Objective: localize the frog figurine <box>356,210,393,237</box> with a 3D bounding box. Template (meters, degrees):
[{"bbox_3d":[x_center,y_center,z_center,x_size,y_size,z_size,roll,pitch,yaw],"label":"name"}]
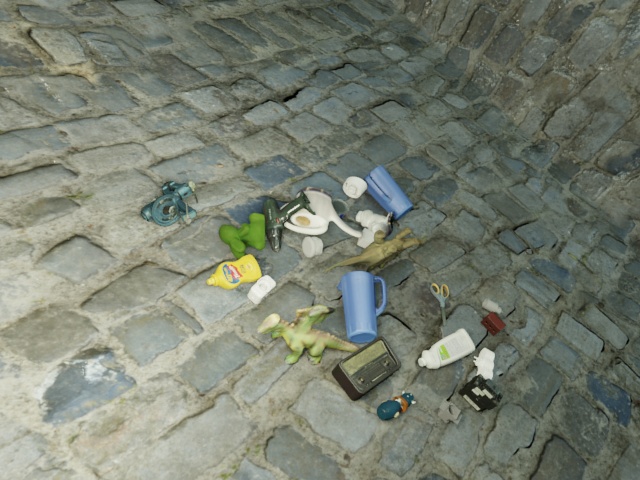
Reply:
[{"bbox_3d":[0.233,-0.070,2.224,0.159,0.120,0.141,-2,36,16],"label":"frog figurine"}]

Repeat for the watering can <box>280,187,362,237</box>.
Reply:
[{"bbox_3d":[0.006,-0.105,2.093,0.348,0.101,0.230,9,50,3],"label":"watering can"}]

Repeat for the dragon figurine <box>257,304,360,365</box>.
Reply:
[{"bbox_3d":[-0.016,0.299,1.689,0.410,0.237,0.125,4,48,-23],"label":"dragon figurine"}]
